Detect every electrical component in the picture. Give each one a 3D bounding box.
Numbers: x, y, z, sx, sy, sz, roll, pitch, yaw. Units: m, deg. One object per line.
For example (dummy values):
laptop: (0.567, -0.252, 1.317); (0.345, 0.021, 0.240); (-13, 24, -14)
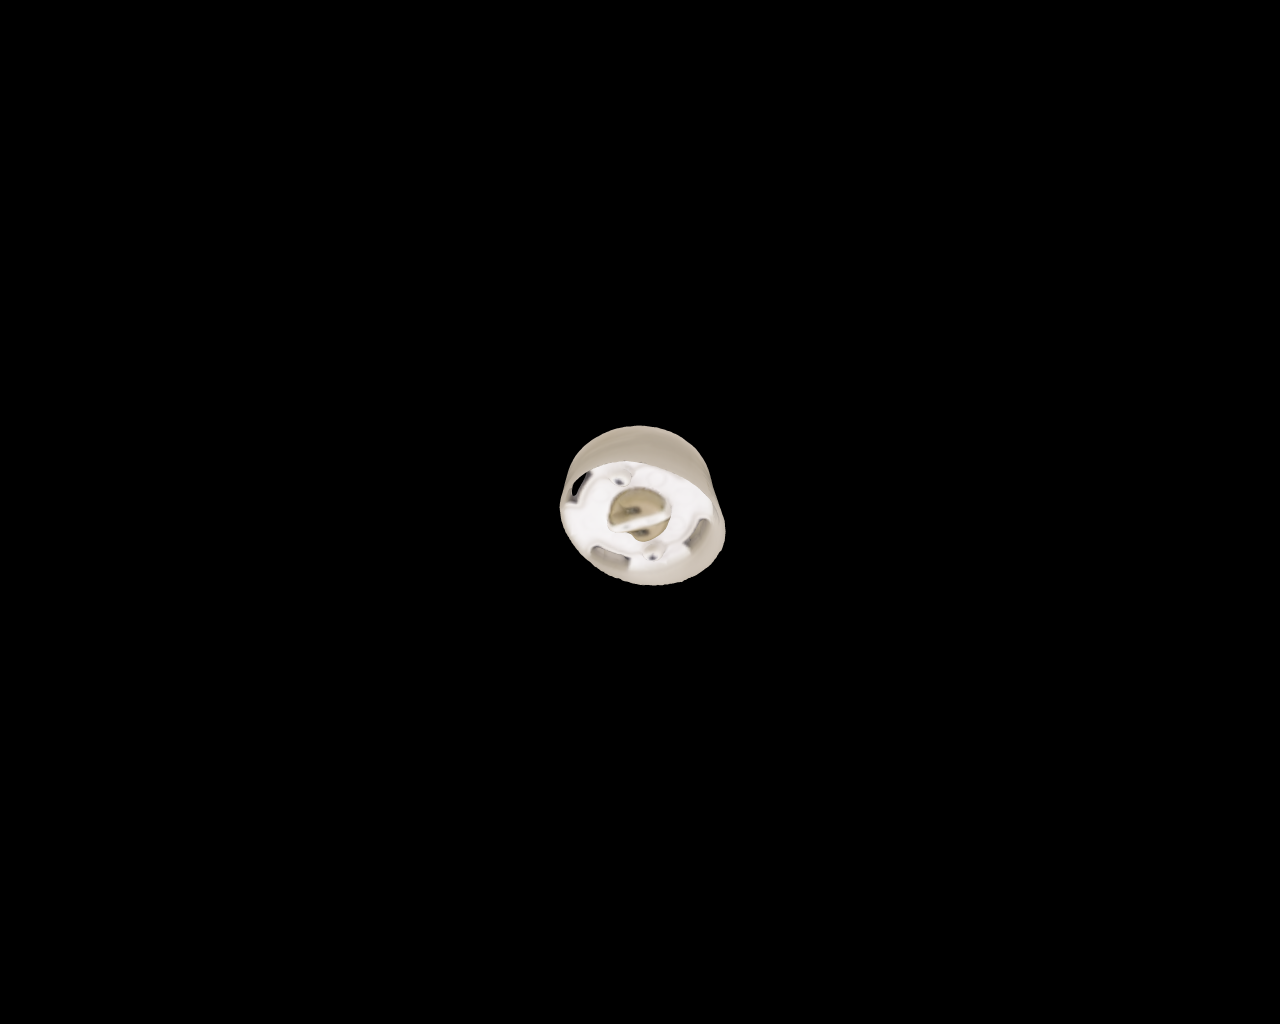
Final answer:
electrical component: (0.001, -0.003, 0.650); (0.099, 0.099, 0.064); (0, 36, 0)
